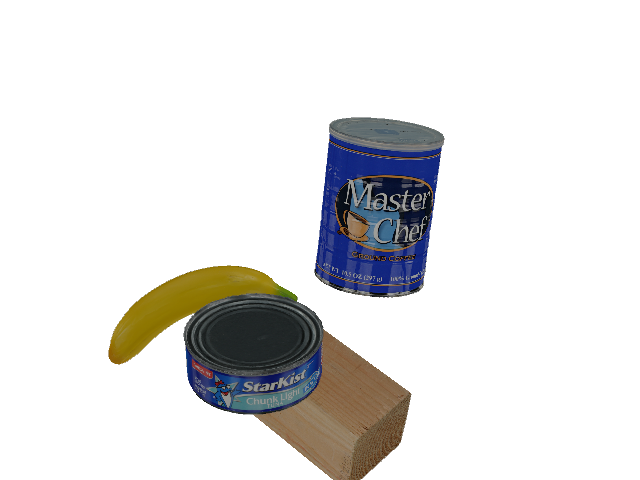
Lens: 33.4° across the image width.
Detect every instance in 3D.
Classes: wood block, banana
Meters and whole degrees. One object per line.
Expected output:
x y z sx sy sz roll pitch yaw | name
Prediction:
-0.015 0.154 1.130 0.206 0.090 0.090 35 49 27 | wood block
-0.124 0.064 0.998 0.198 0.069 0.037 -18 23 15 | banana

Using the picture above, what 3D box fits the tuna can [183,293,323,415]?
-0.041 0.069 0.660 0.086 0.034 0.086 0 30 0 | tuna can

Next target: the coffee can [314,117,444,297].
0.052 -0.032 0.966 0.103 0.140 0.103 5 18 -2 | coffee can
